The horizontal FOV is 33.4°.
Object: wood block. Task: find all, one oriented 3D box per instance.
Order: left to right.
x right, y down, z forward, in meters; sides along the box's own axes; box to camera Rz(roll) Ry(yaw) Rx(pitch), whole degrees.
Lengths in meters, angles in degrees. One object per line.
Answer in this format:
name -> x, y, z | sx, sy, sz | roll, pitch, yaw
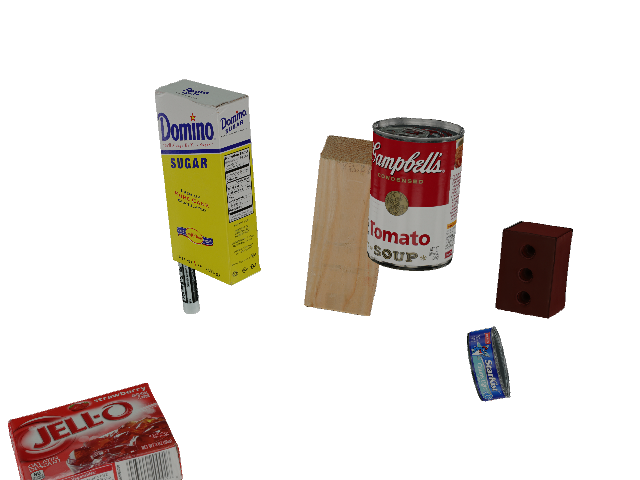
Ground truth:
wood block -> 0.037, -0.020, 1.371 | 0.090, 0.206, 0.090 | 9, 25, 4

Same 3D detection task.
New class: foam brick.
foam brick -> 0.196, 0.026, 0.979 | 0.053, 0.078, 0.051 | 10, 16, 28

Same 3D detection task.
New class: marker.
marker -> -0.151, 0.029, 1.203 | 0.020, 0.121, 0.020 | -2, 31, 1

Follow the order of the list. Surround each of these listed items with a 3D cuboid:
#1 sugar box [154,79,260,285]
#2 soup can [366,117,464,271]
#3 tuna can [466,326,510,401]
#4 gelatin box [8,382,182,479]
sugar box -> -0.105, -0.055, 0.996 | 0.093, 0.176, 0.048 | 19, 35, 41
soup can -> 0.070, -0.036, 0.802 | 0.068, 0.102, 0.068 | 2, 19, -1
tuna can -> 0.200, 0.147, 1.270 | 0.034, 0.086, 0.086 | -13, -3, 14
gelatin box -> -0.134, 0.123, 0.631 | 0.089, 0.030, 0.073 | -13, 26, -18
